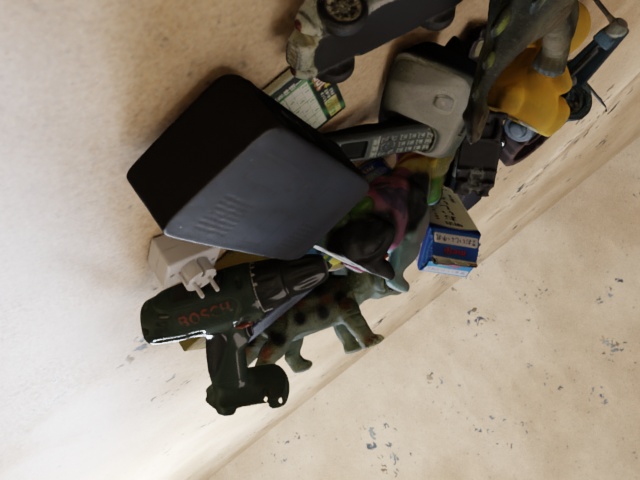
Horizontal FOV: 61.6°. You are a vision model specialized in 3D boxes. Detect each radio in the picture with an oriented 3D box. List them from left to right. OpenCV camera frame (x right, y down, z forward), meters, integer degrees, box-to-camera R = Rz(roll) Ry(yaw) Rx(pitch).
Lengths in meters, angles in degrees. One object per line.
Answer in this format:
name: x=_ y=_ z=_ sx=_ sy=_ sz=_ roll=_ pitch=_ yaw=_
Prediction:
radio: x=-0.050 y=-0.054 z=0.511 sx=0.131 sy=0.073 sz=0.229 roll=-44 pitch=158 yaw=15

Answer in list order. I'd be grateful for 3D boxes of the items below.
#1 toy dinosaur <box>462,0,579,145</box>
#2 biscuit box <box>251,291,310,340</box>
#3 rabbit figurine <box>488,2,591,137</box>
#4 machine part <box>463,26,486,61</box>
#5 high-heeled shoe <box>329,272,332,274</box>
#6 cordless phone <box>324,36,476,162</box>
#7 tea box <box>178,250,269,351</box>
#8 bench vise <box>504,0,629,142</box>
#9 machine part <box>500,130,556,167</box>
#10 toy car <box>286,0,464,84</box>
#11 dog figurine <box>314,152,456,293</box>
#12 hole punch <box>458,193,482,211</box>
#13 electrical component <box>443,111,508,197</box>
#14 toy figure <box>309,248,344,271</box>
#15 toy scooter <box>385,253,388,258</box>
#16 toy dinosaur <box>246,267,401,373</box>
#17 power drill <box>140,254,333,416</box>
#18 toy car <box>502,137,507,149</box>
toy dinosaur: x=0.232 y=-0.291 z=0.421 sx=0.198 sy=0.105 sz=0.471 roll=-12 pitch=131 yaw=-63
biscuit box: x=-0.086 y=0.097 z=0.868 sx=0.202 sy=0.059 sz=0.062 roll=-41 pitch=164 yaw=12
rabbit figurine: x=0.293 y=-0.246 z=0.725 sx=0.162 sy=0.122 sz=0.173 roll=11 pitch=115 yaw=-54
machine part: x=0.178 y=-0.208 z=0.676 sx=0.084 sy=0.039 sz=0.138 roll=-33 pitch=161 yaw=-41
high-heeled shoe: x=0.026 y=0.085 z=1.102 sx=0.249 sy=0.086 sz=0.145 roll=-10 pitch=-163 yaw=-11
cordless phone: x=0.075 y=-0.142 z=0.596 sx=0.184 sy=0.089 sz=0.146 roll=-14 pitch=157 yaw=-10
tea box: x=-0.122 y=0.076 z=0.748 sx=0.169 sy=0.068 sz=0.098 roll=-40 pitch=161 yaw=11
bench vise: x=0.394 y=-0.255 z=0.836 sx=0.224 sy=0.129 sz=0.240 roll=-29 pitch=166 yaw=-25
machine part: x=0.421 y=-0.221 z=1.067 sx=0.179 sy=0.056 sz=0.179 roll=-34 pitch=163 yaw=-12
toy car: x=0.056 y=-0.196 z=0.449 sx=0.202 sy=0.056 sz=0.073 roll=-31 pitch=166 yaw=-16
dog figurine: x=0.091 y=-0.058 z=0.687 sx=0.191 sy=0.109 sz=0.219 roll=33 pitch=79 yaw=-51
hole punch: x=0.228 y=-0.092 z=0.973 sx=0.142 sy=0.092 sz=0.115 roll=-34 pitch=158 yaw=0
electrical component: x=0.207 y=-0.128 z=0.751 sx=0.134 sy=0.058 sz=0.114 roll=-89 pitch=-173 yaw=-72
toy figure: x=0.001 y=0.000 z=0.777 sx=0.089 sy=0.082 sz=0.180 roll=-39 pitch=159 yaw=12
toy scooter: x=0.175 y=-0.007 z=1.094 sx=0.184 sy=0.075 sz=0.135 roll=-36 pitch=162 yaw=4
toy dinosaur: x=-0.026 y=0.131 z=0.953 sx=0.405 sy=0.192 sz=0.131 roll=-19 pitch=166 yaw=-6
power drill: x=-0.089 y=0.121 z=0.666 sx=0.232 sy=0.086 sz=0.207 roll=-10 pitch=130 yaw=-3
toy car: x=0.306 y=-0.136 z=1.058 sx=0.089 sy=0.053 sz=0.202 roll=-48 pitch=164 yaw=-16
